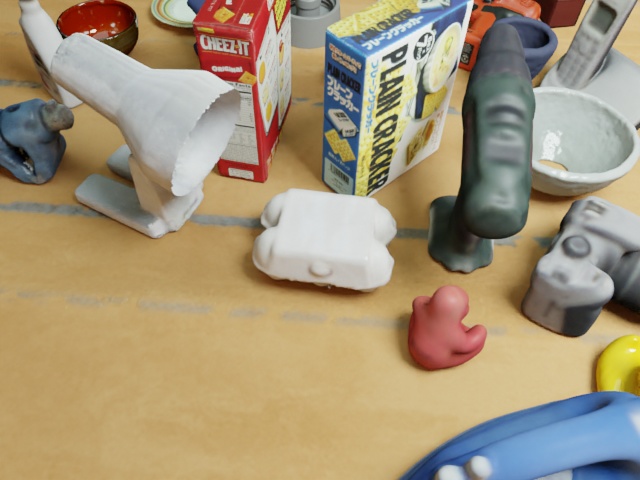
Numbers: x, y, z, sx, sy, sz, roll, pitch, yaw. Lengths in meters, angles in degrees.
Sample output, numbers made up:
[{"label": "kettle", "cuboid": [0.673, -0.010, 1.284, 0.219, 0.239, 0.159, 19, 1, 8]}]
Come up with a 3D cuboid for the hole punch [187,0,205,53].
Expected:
[{"label": "hole punch", "cuboid": [-0.133, -0.309, 0.839, 0.101, 0.091, 0.108, -25, 57, -19]}]

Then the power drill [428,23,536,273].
[{"label": "power drill", "cuboid": [0.166, -0.075, 0.592, 0.075, 0.208, 0.229, 7, 52, 4]}]

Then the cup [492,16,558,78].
[{"label": "cup", "cuboid": [0.266, -0.239, 0.792, 0.091, 0.095, 0.118, 21, 55, 15]}]

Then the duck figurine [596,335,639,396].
[{"label": "duck figurine", "cuboid": [0.303, 0.127, 0.517, 0.077, 0.086, 0.104, -3, 52, -4]}]

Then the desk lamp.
[{"label": "desk lamp", "cuboid": [-0.182, -0.101, 0.600, 0.203, 0.214, 0.118, 22, 55, 15]}]

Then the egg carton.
[{"label": "egg carton", "cuboid": [0.006, 0.002, 0.616, 0.150, 0.069, 0.107, 7, 52, 4]}]

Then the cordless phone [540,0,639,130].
[{"label": "cordless phone", "cuboid": [0.374, -0.228, 0.729, 0.094, 0.185, 0.147, -25, 57, -19]}]

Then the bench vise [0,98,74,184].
[{"label": "bench vise", "cuboid": [-0.394, -0.166, 0.641, 0.207, 0.220, 0.121, -14, 54, -11]}]

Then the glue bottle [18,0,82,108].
[{"label": "glue bottle", "cuboid": [-0.358, -0.258, 0.742, 0.078, 0.173, 0.037, 37, 60, 24]}]

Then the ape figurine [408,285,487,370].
[{"label": "ape figurine", "cuboid": [0.120, 0.077, 0.547, 0.076, 0.092, 0.077, -31, 59, -22]}]

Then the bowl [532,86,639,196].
[{"label": "bowl", "cuboid": [0.293, -0.110, 0.706, 0.167, 0.075, 0.167, 1, 52, -1]}]

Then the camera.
[{"label": "camera", "cuboid": [0.299, 0.031, 0.581, 0.136, 0.101, 0.143, 30, 57, 20]}]

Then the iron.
[{"label": "iron", "cuboid": [0.160, 0.177, 0.439, 0.258, 0.141, 0.118, -11, 53, -10]}]
